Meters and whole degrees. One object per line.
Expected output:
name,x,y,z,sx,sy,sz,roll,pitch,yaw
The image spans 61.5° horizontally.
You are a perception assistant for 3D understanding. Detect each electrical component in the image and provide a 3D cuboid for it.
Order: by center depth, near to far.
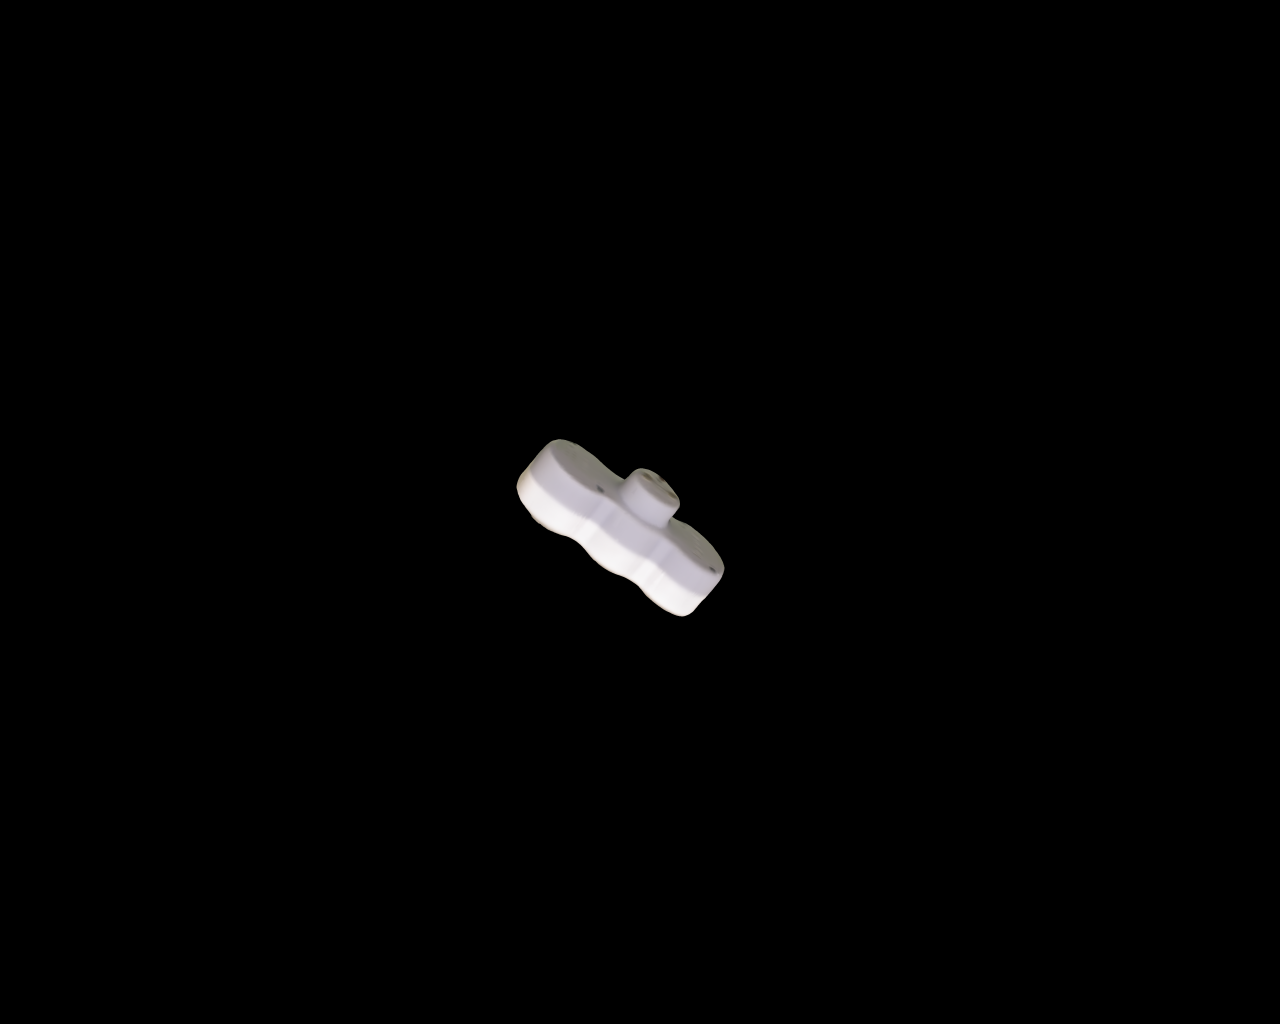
electrical component,0.001,-0.003,0.650,0.138,0.073,0.052,36,19,-15
